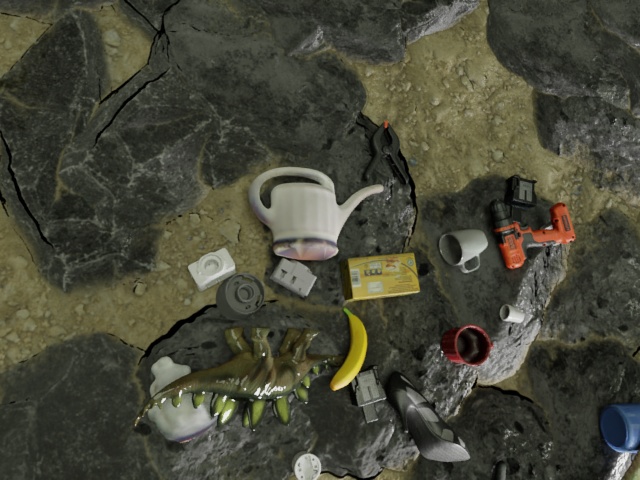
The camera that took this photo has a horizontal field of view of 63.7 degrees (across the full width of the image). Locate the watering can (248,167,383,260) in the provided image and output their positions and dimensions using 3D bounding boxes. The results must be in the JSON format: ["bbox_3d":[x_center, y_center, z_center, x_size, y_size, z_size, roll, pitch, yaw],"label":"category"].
[{"bbox_3d":[0.004,-0.060,1.198,0.347,0.102,0.228,4,71,-21],"label":"watering can"}]

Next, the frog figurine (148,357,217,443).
[{"bbox_3d":[-0.275,0.308,1.022,0.137,0.123,0.159,-19,94,1],"label":"frog figurine"}]

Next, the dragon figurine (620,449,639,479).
[{"bbox_3d":[0.629,0.645,1.166,0.243,0.121,0.413,8,82,-4],"label":"dragon figurine"}]
